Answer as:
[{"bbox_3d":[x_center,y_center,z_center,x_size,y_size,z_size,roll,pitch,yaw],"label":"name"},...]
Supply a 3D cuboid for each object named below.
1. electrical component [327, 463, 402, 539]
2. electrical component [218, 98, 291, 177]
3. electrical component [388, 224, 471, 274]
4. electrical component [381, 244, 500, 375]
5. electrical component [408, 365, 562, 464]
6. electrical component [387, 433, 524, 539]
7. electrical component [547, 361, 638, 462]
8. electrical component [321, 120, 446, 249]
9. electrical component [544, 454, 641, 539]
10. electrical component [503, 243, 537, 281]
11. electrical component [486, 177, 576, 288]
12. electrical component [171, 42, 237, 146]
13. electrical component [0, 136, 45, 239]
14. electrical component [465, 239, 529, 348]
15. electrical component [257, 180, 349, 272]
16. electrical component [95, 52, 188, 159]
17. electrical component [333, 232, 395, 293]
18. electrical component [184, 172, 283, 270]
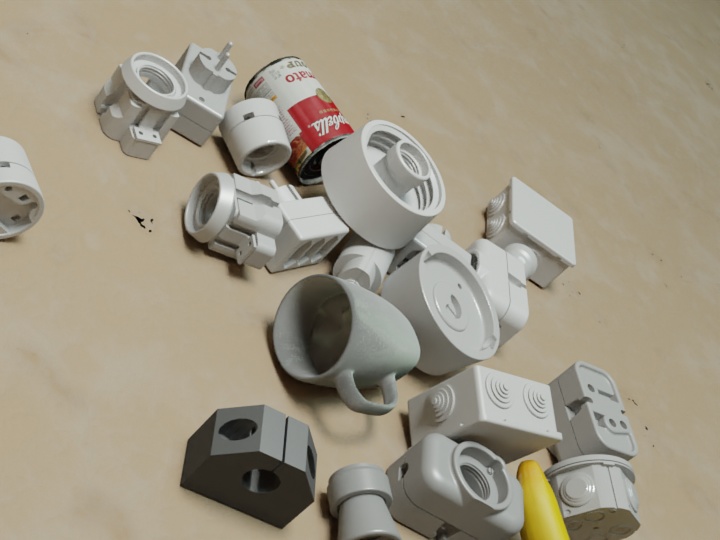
[{"bbox_3d":[0.002,0.167,0.740,0.045,0.045,0.055,20,40,-33],"label":"electrical component"},{"bbox_3d":[-0.091,-0.115,0.943,0.055,0.055,0.047,4,54,-45],"label":"electrical component"},{"bbox_3d":[0.066,-0.018,1.010,0.066,0.047,0.076,35,34,-14],"label":"electrical component"},{"bbox_3d":[0.064,0.039,0.927,0.108,0.060,0.108,34,40,-35],"label":"electrical component"},{"bbox_3d":[0.096,0.118,0.848,0.100,0.100,0.048,18,54,-34],"label":"electrical component"},{"bbox_3d":[0.074,0.167,0.804,0.095,0.059,0.053,32,35,-19],"label":"electrical component"},{"bbox_3d":[0.203,0.139,0.973,0.054,0.059,0.095,22,39,-30],"label":"electrical component"},{"bbox_3d":[0.027,-0.079,0.930,0.108,0.060,0.108,30,41,-30],"label":"electrical component"},{"bbox_3d":[0.190,0.190,0.887,0.080,0.080,0.051,23,44,-29],"label":"electrical component"},{"bbox_3d":[0.154,0.000,1.095,0.040,0.040,0.046,46,39,3],"label":"electrical component"},{"bbox_3d":[0.182,-0.039,1.157,0.100,0.048,0.099,33,34,-17],"label":"electrical component"},{"bbox_3d":[-0.132,-0.166,0.933,0.047,0.075,0.083,30,36,-21],"label":"electrical component"},{"bbox_3d":[-0.243,-0.056,0.715,0.055,0.055,0.047,9,43,-42],"label":"electrical component"},{"bbox_3d":[0.119,0.019,1.020,0.059,0.053,0.095,31,35,-20],"label":"electrical component"},{"bbox_3d":[-0.061,-0.045,0.903,0.066,0.047,0.076,-13,63,-52],"label":"electrical component"},{"bbox_3d":[-0.176,-0.138,0.874,0.058,0.057,0.078,10,46,-41],"label":"electrical component"},{"bbox_3d":[0.000,0.000,0.923,0.043,0.043,0.081,39,33,-8],"label":"electrical component"},{"bbox_3d":[-0.101,-0.043,0.850,0.057,0.058,0.078,22,39,-35],"label":"electrical component"}]
